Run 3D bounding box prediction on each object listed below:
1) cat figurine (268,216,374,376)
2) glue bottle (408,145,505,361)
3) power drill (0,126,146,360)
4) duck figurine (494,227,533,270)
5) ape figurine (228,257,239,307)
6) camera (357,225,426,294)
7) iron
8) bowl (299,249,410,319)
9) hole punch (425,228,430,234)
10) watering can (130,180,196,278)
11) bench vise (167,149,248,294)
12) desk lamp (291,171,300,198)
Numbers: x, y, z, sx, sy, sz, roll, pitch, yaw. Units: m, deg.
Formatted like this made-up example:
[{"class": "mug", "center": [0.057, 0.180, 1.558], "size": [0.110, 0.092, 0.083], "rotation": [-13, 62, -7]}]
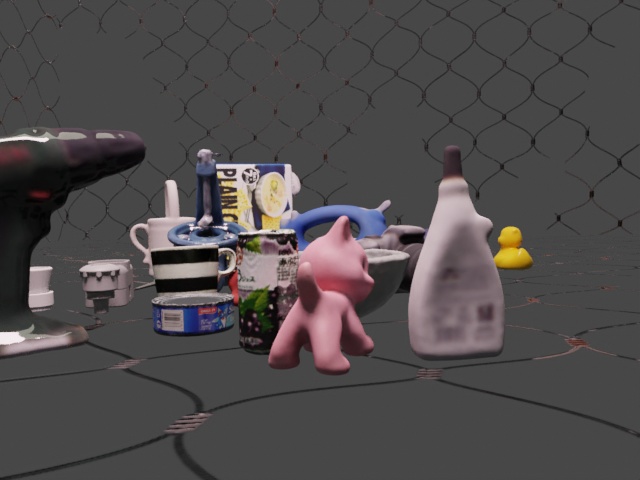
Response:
[{"class": "cat figurine", "center": [0.006, 0.039, 0.474], "size": [0.067, 0.118, 0.128], "rotation": [0, 3, 19]}, {"class": "glue bottle", "center": [0.111, 0.009, 0.469], "size": [0.078, 0.173, 0.037], "rotation": [-2, 3, -9]}, {"class": "power drill", "center": [-0.270, -0.003, 0.531], "size": [0.230, 0.208, 0.075], "rotation": [-3, 4, -40]}, {"class": "duck figurine", "center": [0.394, 0.016, 1.175], "size": [0.077, 0.086, 0.104], "rotation": [-1, 3, -6]}, {"class": "ape figurine", "center": [-0.088, 0.041, 0.751], "size": [0.076, 0.092, 0.077], "rotation": [-2, 3, -14]}, {"class": "camera", "center": [0.117, 0.030, 0.817], "size": [0.143, 0.101, 0.136], "rotation": [-2, 3, -21]}, {"class": "iron", "center": [0.009, 0.004, 1.002], "size": [0.258, 0.141, 0.119], "rotation": [-1, 3, 7]}, {"class": "bowl", "center": [0.021, 0.052, 0.664], "size": [0.167, 0.075, 0.167], "rotation": [-1, 3, 0]}, {"class": "hole punch", "center": [0.233, 0.023, 1.022], "size": [0.108, 0.091, 0.101], "rotation": [-1, 3, -5]}, {"class": "watering can", "center": [-0.292, -0.024, 1.168], "size": [0.173, 0.194, 0.100], "rotation": [-3, 3, -39]}, {"class": "bench vise", "center": [-0.188, -0.028, 0.912], "size": [0.122, 0.220, 0.206], "rotation": [-2, 3, -26]}, {"class": "desk lamp", "center": [-0.108, -0.041, 1.246], "size": [0.202, 0.213, 0.118], "rotation": [1, 4, 43]}]
